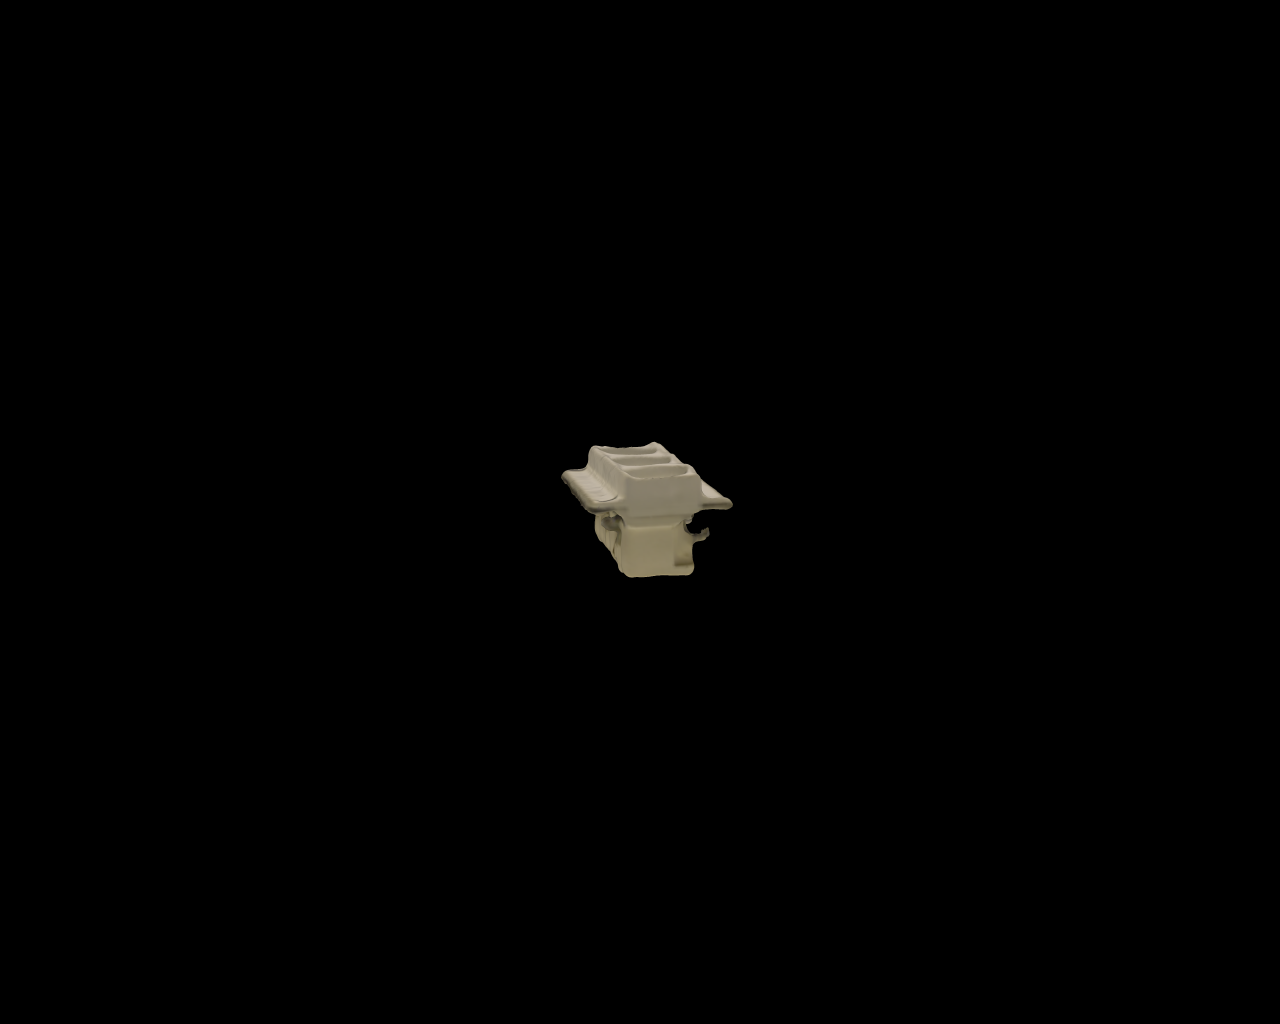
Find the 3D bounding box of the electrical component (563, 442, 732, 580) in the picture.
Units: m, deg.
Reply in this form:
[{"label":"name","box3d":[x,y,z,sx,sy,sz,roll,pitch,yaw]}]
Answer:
[{"label":"electrical component","box3d":[0.001,-0.003,0.650,0.079,0.063,0.121,-2,12,-11]}]
